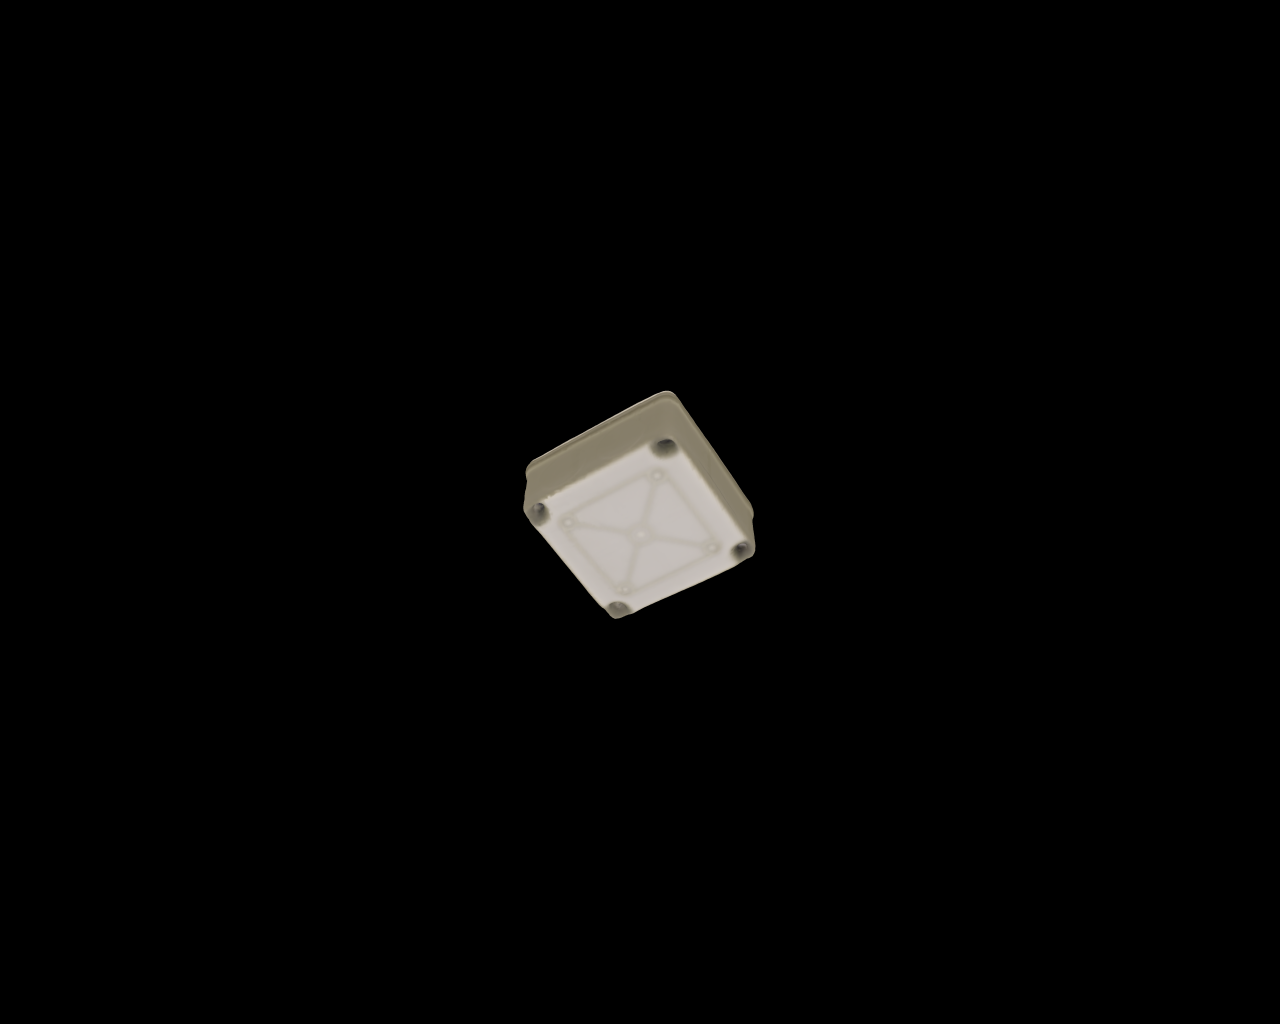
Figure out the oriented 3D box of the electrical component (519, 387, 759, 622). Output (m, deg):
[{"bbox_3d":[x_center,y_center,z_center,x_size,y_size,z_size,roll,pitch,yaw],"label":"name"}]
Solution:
[{"bbox_3d":[0.001,-0.003,0.650,0.108,0.108,0.056,-27,32,18],"label":"electrical component"}]
